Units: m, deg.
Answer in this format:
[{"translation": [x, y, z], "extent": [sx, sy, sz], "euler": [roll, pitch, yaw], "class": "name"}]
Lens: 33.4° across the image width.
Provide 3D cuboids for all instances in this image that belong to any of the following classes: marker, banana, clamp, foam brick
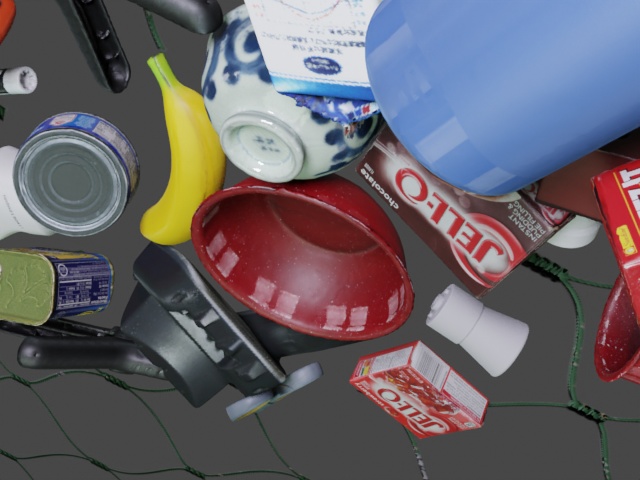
[{"translation": [-0.255, -0.113, 0.772], "extent": [0.121, 0.020, 0.020], "euler": [2, 139, 31], "class": "marker"}, {"translation": [-0.096, -0.044, 0.749], "extent": [0.070, 0.037, 0.198], "euler": [55, 151, 24], "class": "banana"}, {"translation": [-0.177, 0.092, 0.920], "extent": [0.209, 0.036, 0.165], "euler": [12, -177, -31], "class": "clamp"}, {"translation": [0.148, -0.054, 0.544], "extent": [0.053, 0.078, 0.051], "euler": [18, 143, 10], "class": "foam brick"}, {"translation": [-0.148, -0.159, 0.628], "extent": [0.171, 0.039, 0.120], "euler": [42, 137, -13], "class": "clamp"}]

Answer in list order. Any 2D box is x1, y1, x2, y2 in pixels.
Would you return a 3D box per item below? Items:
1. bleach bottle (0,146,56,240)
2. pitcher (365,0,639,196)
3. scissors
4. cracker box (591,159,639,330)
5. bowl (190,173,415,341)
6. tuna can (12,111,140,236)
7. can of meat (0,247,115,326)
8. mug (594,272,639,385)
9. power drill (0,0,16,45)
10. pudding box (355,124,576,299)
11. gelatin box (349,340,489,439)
[{"translation": [-0.292, -0.034, 0.864], "extent": [0.251, 0.068, 0.102], "euler": [5, 142, 24], "class": "bleach bottle"}, {"translation": [0.123, -0.123, 0.410], "extent": [0.144, 0.149, 0.243], "euler": [29, 141, -24], "class": "pitcher"}, {"translation": [-0.066, 0.151, 0.956], "extent": [0.202, 0.096, 0.016], "euler": [-38, 76, 51], "class": "scissors"}, {"translation": [0.253, 0.008, 0.497], "extent": [0.214, 0.072, 0.164], "euler": [-19, 131, 14], "class": "cracker box"}, {"translation": [-0.005, 0.001, 0.732], "extent": [0.162, 0.055, 0.162], "euler": [17, 145, 12], "class": "bowl"}, {"translation": [-0.174, -0.046, 0.763], "extent": [0.086, 0.033, 0.086], "euler": [2, 116, 4], "class": "tuna can"}, {"translation": [-0.235, 0.035, 0.890], "extent": [0.102, 0.057, 0.083], "euler": [6, -176, 26], "class": "can of meat"}, {"translation": [0.220, 0.055, 0.645], "extent": [0.081, 0.093, 0.117], "euler": [21, 175, -3], "class": "mug"}, {"translation": [-0.305, -0.170, 0.698], "extent": [0.188, 0.057, 0.184], "euler": [1, 143, 36], "class": "power drill"}, {"translation": [0.083, -0.032, 0.618], "extent": [0.113, 0.039, 0.090], "euler": [49, 146, 9], "class": "pudding box"}, {"translation": [0.081, 0.123, 0.863], "extent": [0.089, 0.030, 0.073], "euler": [41, 143, -21], "class": "gelatin box"}]
